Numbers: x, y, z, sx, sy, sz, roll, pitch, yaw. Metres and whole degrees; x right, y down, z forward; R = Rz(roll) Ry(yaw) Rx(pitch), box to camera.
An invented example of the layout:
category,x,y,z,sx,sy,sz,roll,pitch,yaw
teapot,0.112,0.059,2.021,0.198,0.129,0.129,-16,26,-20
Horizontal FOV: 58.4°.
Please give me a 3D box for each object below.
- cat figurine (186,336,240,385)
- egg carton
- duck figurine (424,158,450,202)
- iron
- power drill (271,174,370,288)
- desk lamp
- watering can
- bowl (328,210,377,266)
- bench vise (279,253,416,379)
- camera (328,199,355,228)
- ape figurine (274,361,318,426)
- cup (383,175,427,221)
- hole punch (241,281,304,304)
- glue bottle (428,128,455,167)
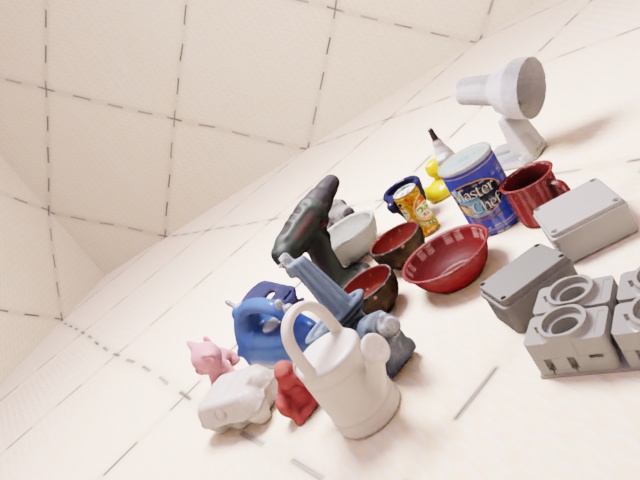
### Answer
category,x,y,z,sx,sy,sz,roll,pitch,yaw
cat figurine,-0.223,0.238,1.165,0.067,0.118,0.127,-34,17,3
egg carton,-0.140,0.276,0.985,0.150,0.069,0.107,-24,20,32
duck figurine,0.271,-0.145,1.316,0.105,0.086,0.077,-39,17,-12
iron,-0.079,0.158,1.066,0.257,0.142,0.119,-14,27,50
power drill,0.011,0.004,1.194,0.230,0.209,0.075,-45,20,-30
desk lamp,0.384,-0.259,1.188,0.118,0.214,0.202,-45,19,-28
watering can,0.023,0.162,0.768,0.172,0.194,0.101,-27,19,24
bowl,0.069,0.008,1.305,0.167,0.075,0.167,-32,17,11
bench vise,0.039,0.098,0.866,0.206,0.220,0.122,-19,23,42
camera,0.018,-0.035,1.472,0.137,0.101,0.142,-41,18,-20
ape figurine,-0.041,0.227,0.890,0.077,0.092,0.076,-31,18,13
cup,0.193,-0.074,1.255,0.091,0.095,0.118,-19,24,43
hole punch,-0.104,0.139,1.253,0.100,0.091,0.109,-19,23,42
glue bottle,0.272,-0.162,1.207,0.037,0.173,0.078,-23,21,34
